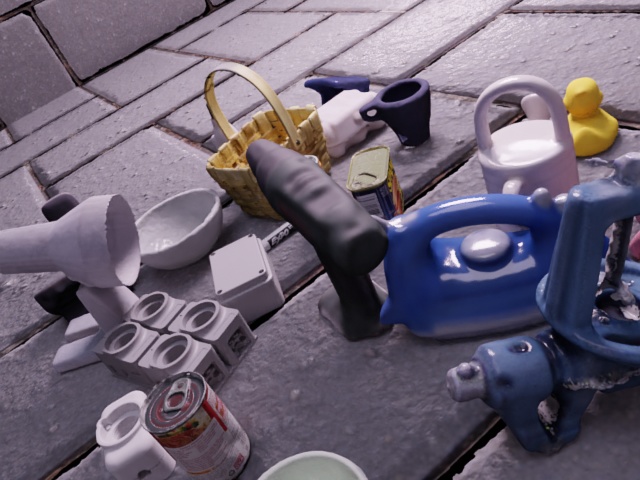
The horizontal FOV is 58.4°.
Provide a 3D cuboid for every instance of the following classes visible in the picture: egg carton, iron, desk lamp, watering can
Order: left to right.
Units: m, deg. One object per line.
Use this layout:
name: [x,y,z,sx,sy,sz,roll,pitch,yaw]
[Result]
desk lamp: [-0.315,0.055,0.765,0.203,0.214,0.118,-20,34,9]
egg carton: [0.045,-0.212,1.029,0.150,0.070,0.107,-39,35,-19]
iron: [0.174,0.006,0.576,0.257,0.142,0.118,-13,35,18]
watering can: [0.227,-0.096,0.634,0.100,0.194,0.173,-15,35,16]

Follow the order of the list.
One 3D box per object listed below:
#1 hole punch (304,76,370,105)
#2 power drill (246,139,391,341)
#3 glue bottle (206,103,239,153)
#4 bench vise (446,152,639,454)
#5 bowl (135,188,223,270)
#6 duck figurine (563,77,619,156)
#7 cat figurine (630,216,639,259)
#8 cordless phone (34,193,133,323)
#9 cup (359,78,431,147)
hole punch: [0.037,-0.298,1.133,0.108,0.091,0.101,15,51,45]
power drill: [0.006,0.002,0.631,0.076,0.209,0.228,-34,34,-13]
glue bottle: [-0.155,-0.164,1.000,0.077,0.173,0.037,1,41,34]
bench vise: [0.194,0.058,0.420,0.207,0.220,0.121,-35,34,-14]
bowl: [-0.219,-0.006,0.914,0.167,0.075,0.167,-17,34,12]
duck figurine: [0.347,-0.168,0.754,0.077,0.086,0.105,-5,38,28]
cat figurine: [0.353,-0.026,0.524,0.127,0.118,0.067,-14,35,17]
cordless phone: [-0.387,0.026,0.878,0.148,0.185,0.093,-37,35,-17]
cup: [0.130,-0.196,0.927,0.117,0.095,0.091,-18,34,12]
